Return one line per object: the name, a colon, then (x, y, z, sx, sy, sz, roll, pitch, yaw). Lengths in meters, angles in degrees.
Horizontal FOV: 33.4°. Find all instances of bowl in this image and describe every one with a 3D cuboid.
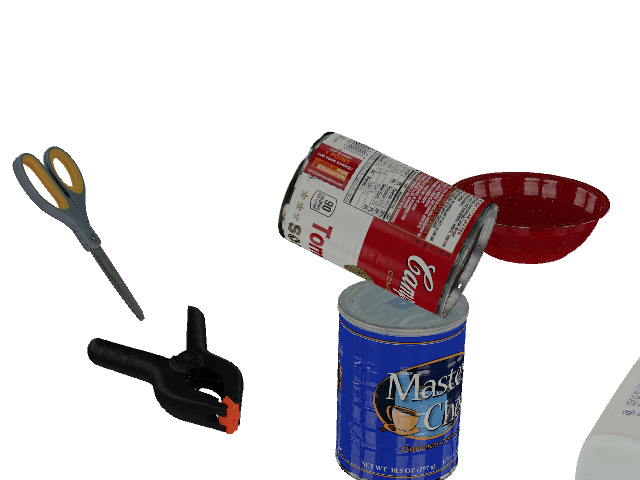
bowl: (0.207, -0.019, 1.078, 0.162, 0.055, 0.162, 0, 23, 0)

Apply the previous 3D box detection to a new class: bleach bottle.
bleach bottle: (0.244, 0.095, 0.655, 0.103, 0.068, 0.250, 18, 29, 28)

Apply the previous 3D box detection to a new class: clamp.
clamp: (-0.118, 0.114, 0.976, 0.172, 0.039, 0.120, 30, 45, 34)

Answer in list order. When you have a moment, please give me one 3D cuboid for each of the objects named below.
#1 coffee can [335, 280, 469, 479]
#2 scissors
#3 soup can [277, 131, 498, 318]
coffee can: (0.064, 0.112, 0.860, 0.103, 0.140, 0.103, 1, 20, 0)
scissors: (-0.233, -0.016, 1.081, 0.016, 0.201, 0.096, -28, 25, 24)
soup can: (0.037, -0.010, 0.583, 0.102, 0.068, 0.068, 26, 7, 14)
